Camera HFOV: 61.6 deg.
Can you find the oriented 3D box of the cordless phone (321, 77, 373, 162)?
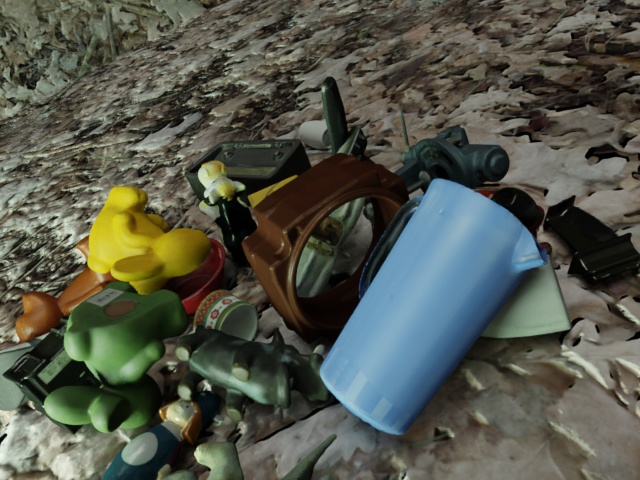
[{"bbox_3d":[0.028,-0.169,0.909,0.089,0.184,0.147,0,41,21],"label":"cordless phone"}]

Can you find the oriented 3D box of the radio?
[{"bbox_3d":[-0.137,-0.133,1.042,0.230,0.073,0.131,7,45,34],"label":"radio"}]

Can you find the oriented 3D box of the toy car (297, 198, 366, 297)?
[{"bbox_3d":[-0.002,-0.002,0.749,0.201,0.073,0.056,-64,12,-7],"label":"toy car"}]

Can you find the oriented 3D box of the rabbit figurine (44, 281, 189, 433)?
[{"bbox_3d":[-0.227,0.157,0.631,0.121,0.170,0.159,4,24,16],"label":"rabbit figurine"}]

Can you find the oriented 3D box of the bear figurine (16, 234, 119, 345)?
[{"bbox_3d":[-0.414,0.086,0.868,0.196,0.131,0.120,-30,11,-17],"label":"bear figurine"}]

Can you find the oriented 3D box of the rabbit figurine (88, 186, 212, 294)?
[{"bbox_3d":[-0.251,0.009,0.797,0.173,0.121,0.162,12,48,13],"label":"rabbit figurine"}]

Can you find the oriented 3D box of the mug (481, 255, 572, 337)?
[{"bbox_3d":[0.214,0.060,0.607,0.107,0.080,0.110,-18,44,21],"label":"mug"}]

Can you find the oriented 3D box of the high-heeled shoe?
[{"bbox_3d":[-0.393,0.173,0.802,0.249,0.086,0.145,-21,5,25],"label":"high-heeled shoe"}]

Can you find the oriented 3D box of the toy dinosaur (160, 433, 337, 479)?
[{"bbox_3d":[-0.162,0.302,0.470,0.405,0.131,0.192,-14,59,-4],"label":"toy dinosaur"}]

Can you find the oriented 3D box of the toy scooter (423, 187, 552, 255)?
[{"bbox_3d":[0.218,-0.016,0.686,0.184,0.135,0.075,4,68,57],"label":"toy scooter"}]

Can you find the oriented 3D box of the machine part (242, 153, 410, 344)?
[{"bbox_3d":[0.024,0.014,0.661,0.201,0.200,0.087,-33,38,-15],"label":"machine part"}]

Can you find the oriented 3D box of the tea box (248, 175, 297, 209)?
[{"bbox_3d":[-0.048,-0.028,0.865,0.098,0.068,0.170,-25,35,-6],"label":"tea box"}]

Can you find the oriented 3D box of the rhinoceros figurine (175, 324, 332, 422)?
[{"bbox_3d":[-0.076,0.150,0.624,0.191,0.073,0.112,8,17,20],"label":"rhinoceros figurine"}]

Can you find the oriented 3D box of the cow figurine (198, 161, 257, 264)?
[{"bbox_3d":[-0.141,-0.039,0.845,0.068,0.167,0.098,-29,35,-18],"label":"cow figurine"}]

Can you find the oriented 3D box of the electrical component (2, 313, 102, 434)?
[{"bbox_3d":[-0.310,0.174,0.686,0.058,0.134,0.115,9,45,38],"label":"electrical component"}]

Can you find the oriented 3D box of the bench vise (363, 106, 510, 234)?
[{"bbox_3d":[0.152,-0.099,0.815,0.241,0.128,0.224,-31,34,-19],"label":"bench vise"}]

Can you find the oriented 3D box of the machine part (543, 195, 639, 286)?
[{"bbox_3d":[0.327,-0.001,0.662,0.084,0.039,0.139,-24,37,6],"label":"machine part"}]

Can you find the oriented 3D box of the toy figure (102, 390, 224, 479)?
[{"bbox_3d":[-0.174,0.228,0.616,0.064,0.057,0.154,40,59,8],"label":"toy figure"}]
